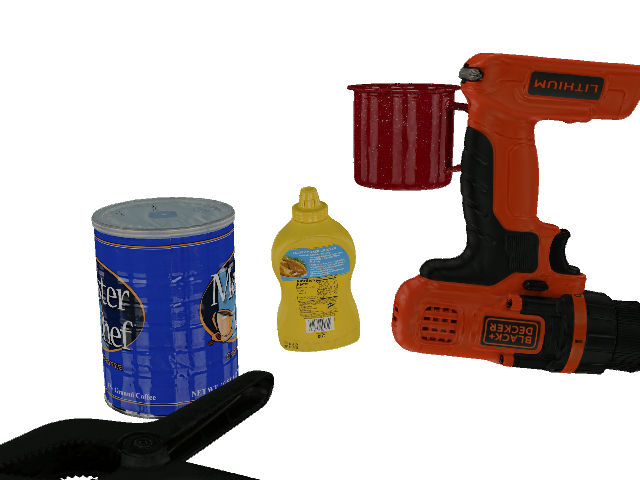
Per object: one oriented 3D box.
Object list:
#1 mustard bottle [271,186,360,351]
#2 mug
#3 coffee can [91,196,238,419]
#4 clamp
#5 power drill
[{"bbox_3d":[-0.007,0.031,1.220,0.096,0.192,0.058,-5,23,-3],"label":"mustard bottle"},{"bbox_3d":[0.079,-0.085,0.870,0.117,0.081,0.093,5,12,26],"label":"mug"},{"bbox_3d":[-0.112,0.047,0.787,0.103,0.140,0.103,-1,15,0],"label":"coffee can"},{"bbox_3d":[-0.094,0.120,0.585,0.209,0.036,0.165,-1,21,-15],"label":"clamp"},{"bbox_3d":[0.142,-0.013,0.632,0.184,0.188,0.057,5,8,-5],"label":"power drill"}]
